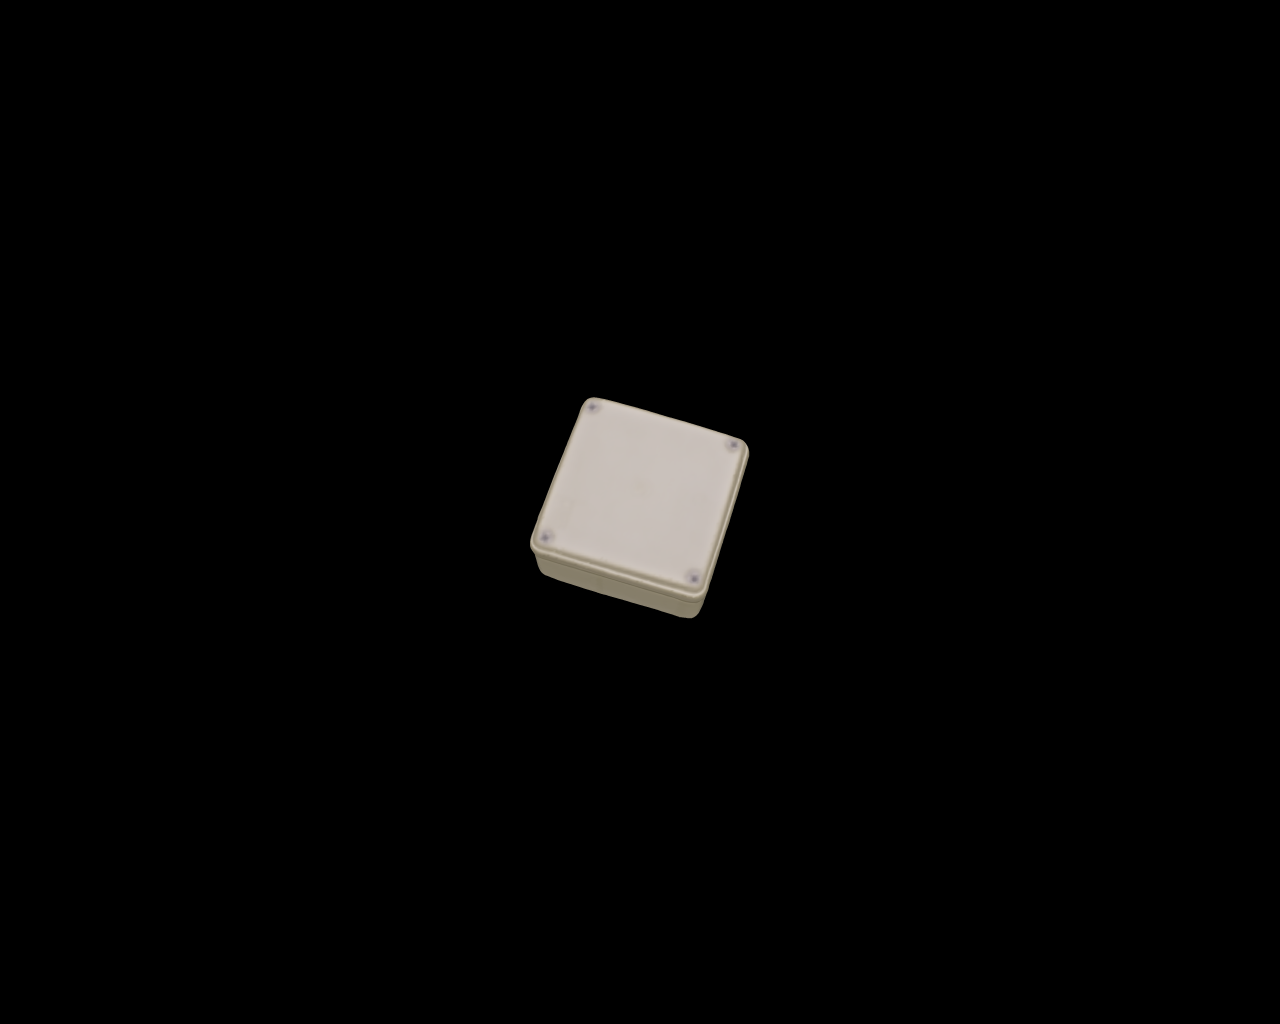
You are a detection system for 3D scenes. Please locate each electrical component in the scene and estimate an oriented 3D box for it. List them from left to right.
[{"bbox_3d":[0.001,-0.003,0.650,0.109,0.109,0.056,17,-22,7],"label":"electrical component"}]
